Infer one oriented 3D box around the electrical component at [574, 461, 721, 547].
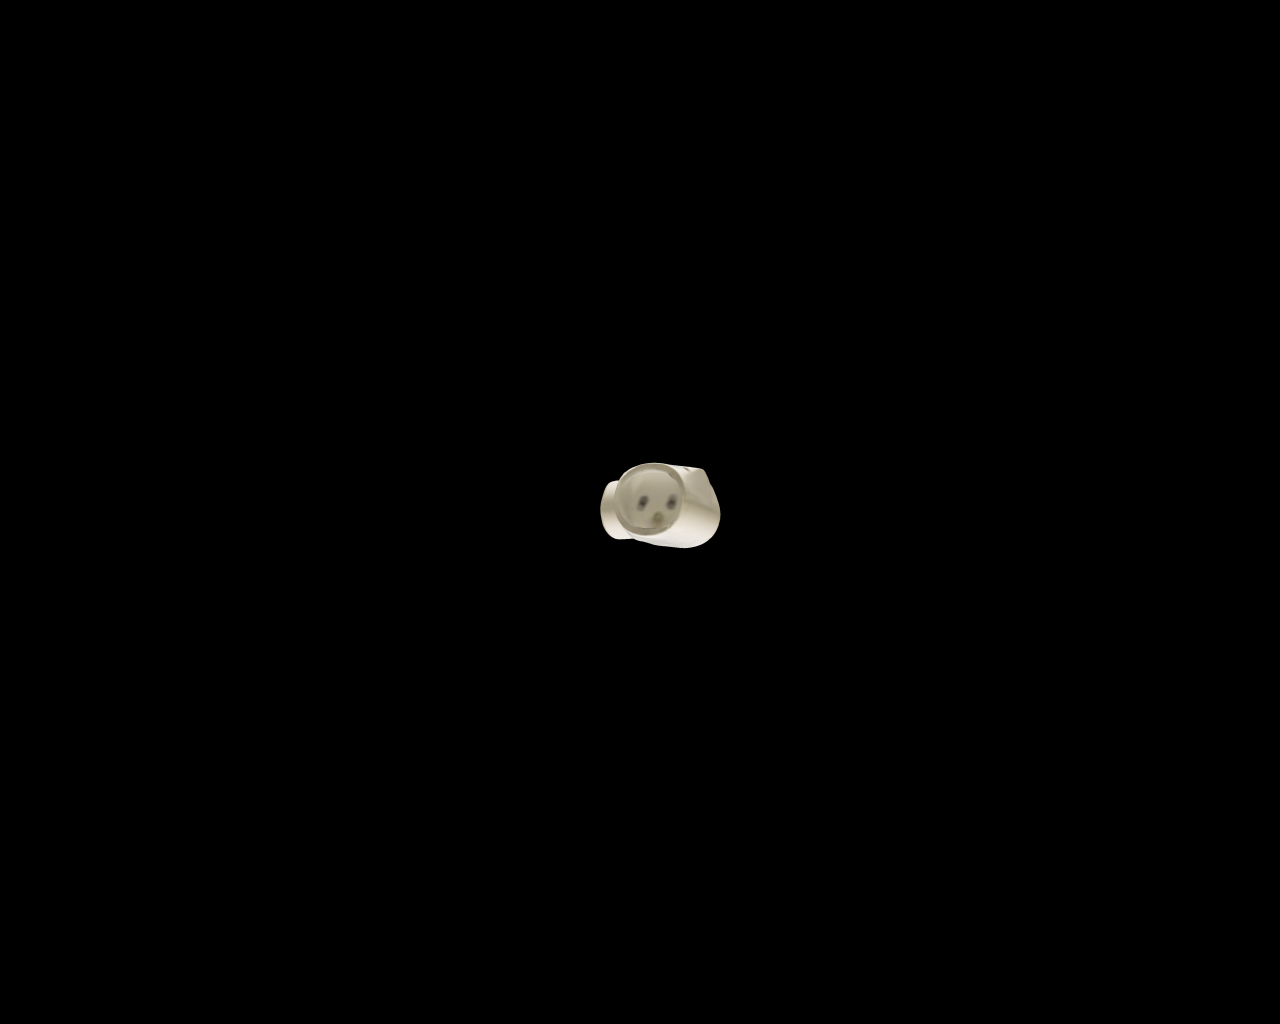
[{"bbox_3d":[0.001,-0.003,0.650,0.079,0.043,0.077,-2,-7,19],"label":"electrical component"}]
